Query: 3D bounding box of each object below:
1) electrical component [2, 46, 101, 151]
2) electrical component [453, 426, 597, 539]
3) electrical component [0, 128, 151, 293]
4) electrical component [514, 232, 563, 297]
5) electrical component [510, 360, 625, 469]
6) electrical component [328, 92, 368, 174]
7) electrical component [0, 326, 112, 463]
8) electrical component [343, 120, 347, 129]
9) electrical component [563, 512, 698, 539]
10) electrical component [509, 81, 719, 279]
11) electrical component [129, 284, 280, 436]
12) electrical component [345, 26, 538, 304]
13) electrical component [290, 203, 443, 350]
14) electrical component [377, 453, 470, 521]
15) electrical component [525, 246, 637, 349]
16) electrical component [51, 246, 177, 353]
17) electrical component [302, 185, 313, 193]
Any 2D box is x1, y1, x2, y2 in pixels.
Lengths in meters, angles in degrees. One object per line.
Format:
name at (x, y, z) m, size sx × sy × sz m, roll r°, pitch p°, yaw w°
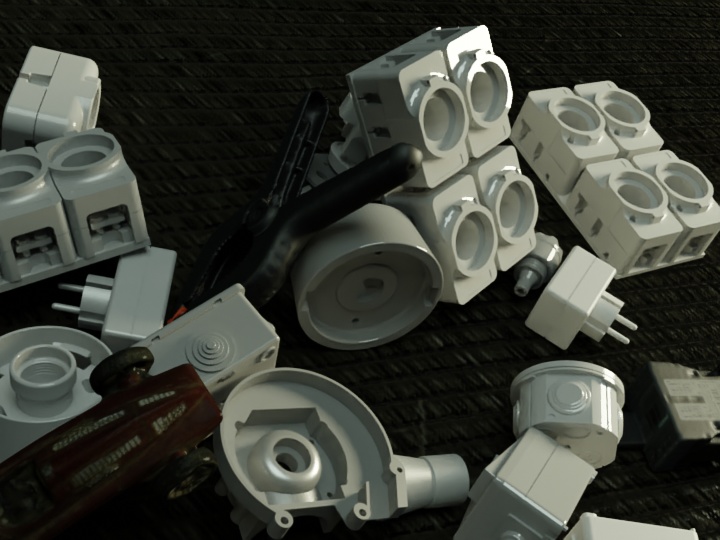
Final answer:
electrical component at (-0.240, -0.126, 0.846) m, size 0.059 × 0.053 × 0.095 m, roll 12°, pitch 47°, yaw -9°
electrical component at (0.102, 0.152, 0.694) m, size 0.061 × 0.061 × 0.096 m, roll 34°, pitch 29°, yaw 12°
electrical component at (-0.232, -0.041, 0.731) m, size 0.150 × 0.061 × 0.089 m, roll -19°, pitch 38°, yaw -20°
electrical component at (0.142, -0.002, 0.882) m, size 0.035 × 0.035 × 0.061 m, roll 29°, pitch 49°, yaw 7°
electrical component at (0.146, 0.103, 0.759) m, size 0.080 × 0.080 × 0.051 m, roll 14°, pitch 52°, yaw -7°
electrical component at (0.011, -0.099, 0.865) m, size 0.078 × 0.057 × 0.058 m, roll 28°, pitch 25°, yaw -16°
electrical component at (-0.199, 0.084, 0.682) m, size 0.099 × 0.064 × 0.099 m, roll 6°, pitch 36°, yaw -4°
electrical component at (0.050, -0.117, 0.930) m, size 0.113 × 0.057 × 0.078 m, roll 44°, pitch 40°, yaw 20°
electrical component at (0.166, 0.201, 0.690) m, size 0.096 × 0.061 × 0.061 m, roll 10°, pitch 47°, yaw -10°
electrical component at (0.232, -0.090, 0.974) m, size 0.105 × 0.060 × 0.186 m, roll -12°, pitch 55°, yaw -28°
electrical component at (-0.100, 0.068, 0.689) m, size 0.100 × 0.099 × 0.048 m, roll -32°, pitch 68°, yaw -26°
electrical component at (0.070, -0.080, 0.821) m, size 0.060 × 0.186 × 0.105 m, roll 8°, pitch 33°, yaw 45°
electrical component at (0.000, 0.000, 0.784) m, size 0.108 × 0.108 × 0.060 m, roll -2°, pitch 44°, yaw -21°
electrical component at (0.039, 0.141, 0.714) m, size 0.065 × 0.044 × 0.044 m, roll 0°, pitch 50°, yaw -25°
electrical component at (0.184, 0.032, 0.858) m, size 0.077 × 0.047 × 0.065 m, roll 33°, pitch 47°, yaw 11°
electrical component at (-0.172, 0.024, 0.740) m, size 0.076 × 0.047 × 0.083 m, roll 11°, pitch 47°, yaw -10°
electrical component at (-0.036, -0.030, 0.832) m, size 0.047 × 0.055 × 0.055 m, roll 43°, pitch 50°, yaw 15°
